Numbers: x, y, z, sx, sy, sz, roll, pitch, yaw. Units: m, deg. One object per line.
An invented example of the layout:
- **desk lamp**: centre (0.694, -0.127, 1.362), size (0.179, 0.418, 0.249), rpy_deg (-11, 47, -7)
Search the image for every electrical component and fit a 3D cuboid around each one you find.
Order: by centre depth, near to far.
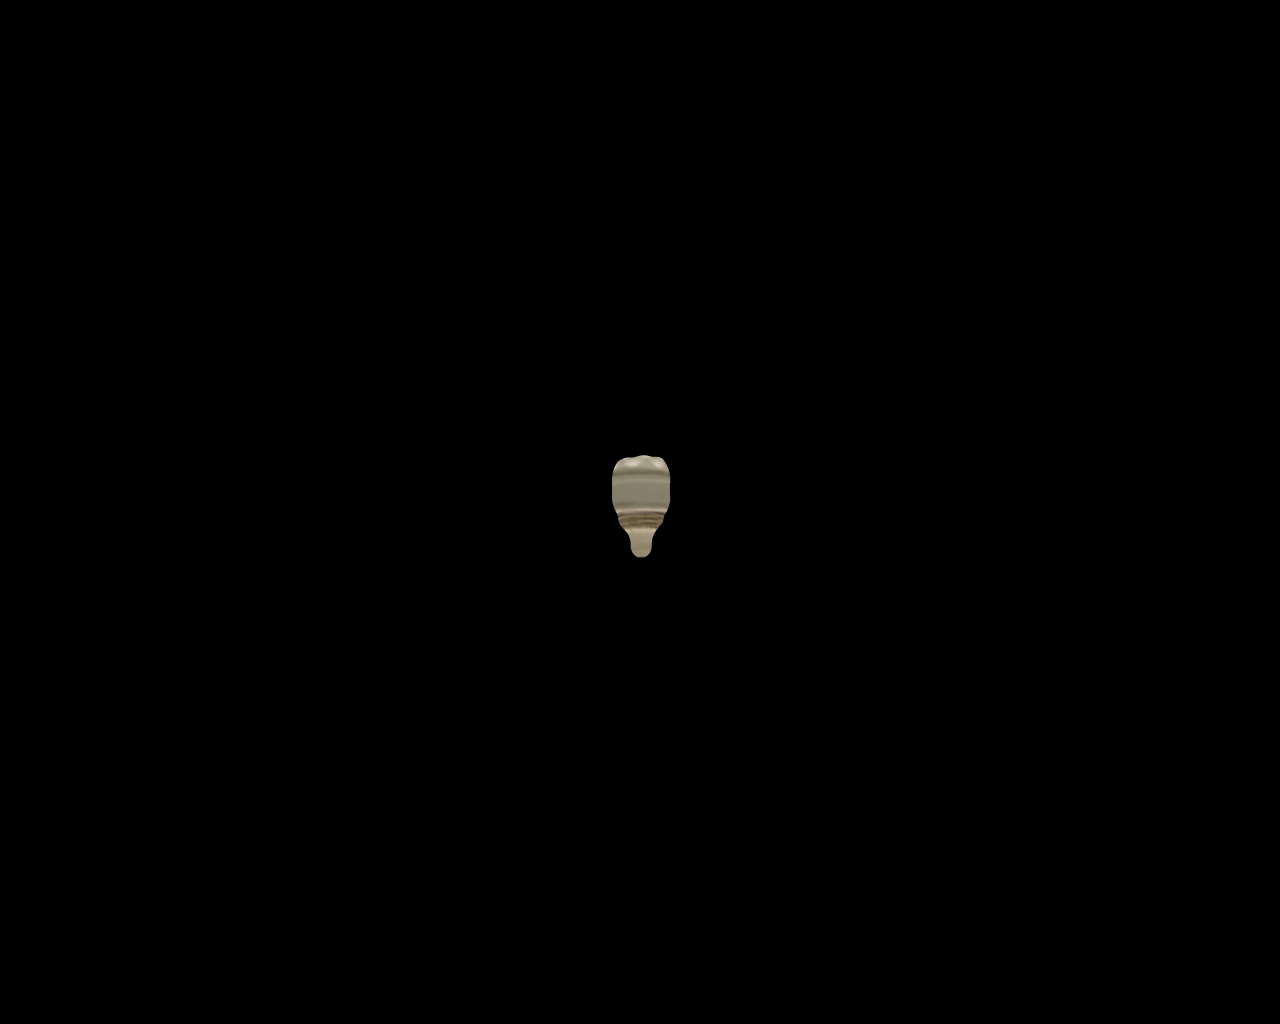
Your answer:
- **electrical component**: centre (0.001, -0.003, 0.650), size (0.035, 0.061, 0.035), rpy_deg (0, -5, 0)
